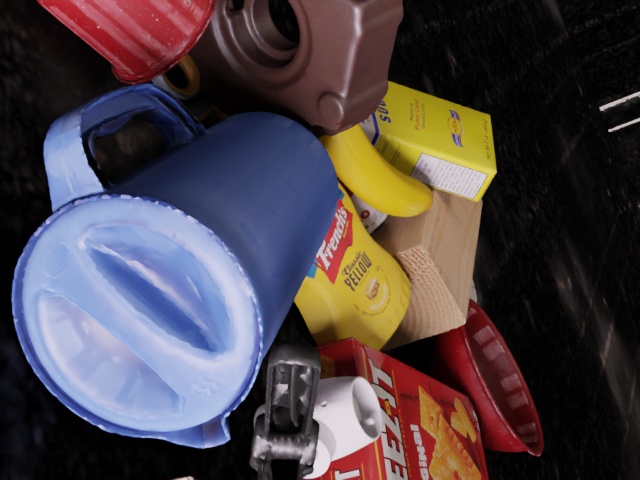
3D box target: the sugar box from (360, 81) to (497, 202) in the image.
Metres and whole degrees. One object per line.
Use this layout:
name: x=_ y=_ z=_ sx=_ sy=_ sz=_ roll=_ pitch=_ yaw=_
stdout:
sugar box: x=0.069 y=-0.101 z=0.965 sx=0.176 sy=0.048 sz=0.093 roll=18 pitch=39 yaw=-12

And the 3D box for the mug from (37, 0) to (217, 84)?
mug: x=-0.130 y=-0.165 z=0.680 sx=0.081 sy=0.093 sz=0.117 roll=39 pitch=7 yaw=-42

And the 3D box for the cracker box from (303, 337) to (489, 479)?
cracker box: x=0.063 y=0.182 z=0.821 sx=0.213 sy=0.072 sz=0.164 roll=33 pitch=43 yaw=-53

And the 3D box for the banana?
banana: x=0.039 y=-0.067 z=0.848 sx=0.197 sy=0.037 sz=0.069 roll=51 pitch=57 yaw=-41

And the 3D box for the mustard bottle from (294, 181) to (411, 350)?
mustard bottle: x=-0.005 y=0.001 z=0.825 sx=0.191 sy=0.058 sz=0.096 roll=54 pitch=54 yaw=-25

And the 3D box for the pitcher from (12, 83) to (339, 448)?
pitcher: x=-0.069 y=-0.008 z=0.626 sx=0.145 sy=0.149 sz=0.242 roll=22 pitch=24 yaw=5

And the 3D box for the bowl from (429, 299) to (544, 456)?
bowl: x=0.148 y=0.136 z=1.002 sx=0.162 sy=0.055 sz=0.162 roll=52 pitch=21 yaw=-29

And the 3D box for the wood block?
wood block: x=0.087 y=-0.001 z=0.994 sx=0.090 sy=0.091 sz=0.206 roll=58 pitch=26 yaw=-22

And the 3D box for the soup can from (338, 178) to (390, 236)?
soup can: x=0.010 y=-0.052 z=0.900 sx=0.102 sy=0.069 sz=0.068 roll=47 pitch=32 yaw=-42

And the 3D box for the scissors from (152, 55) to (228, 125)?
scissors: x=-0.083 y=-0.130 z=0.826 sx=0.096 sy=0.016 sz=0.201 roll=58 pitch=26 yaw=-24

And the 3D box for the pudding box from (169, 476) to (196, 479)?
pudding box: x=-0.059 y=0.197 z=0.593 sx=0.090 sy=0.039 sz=0.113 roll=39 pitch=40 yaw=-51

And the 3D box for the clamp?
clamp: x=-0.018 y=0.105 z=0.585 sx=0.210 sy=0.036 sz=0.165 roll=-84 pitch=-177 yaw=-74
